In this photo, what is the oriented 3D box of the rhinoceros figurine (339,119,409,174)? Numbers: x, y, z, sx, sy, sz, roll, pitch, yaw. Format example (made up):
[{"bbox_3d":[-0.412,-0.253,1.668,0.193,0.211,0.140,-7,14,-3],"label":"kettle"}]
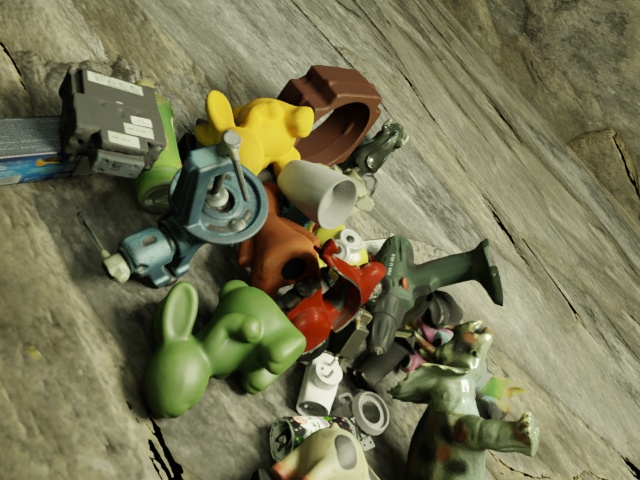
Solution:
[{"bbox_3d":[0.118,-0.193,1.137,0.073,0.112,0.190,44,45,1],"label":"rhinoceros figurine"}]

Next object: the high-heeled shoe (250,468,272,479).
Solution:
[{"bbox_3d":[-0.013,0.361,0.527,0.145,0.086,0.249,24,47,-31],"label":"high-heeled shoe"}]

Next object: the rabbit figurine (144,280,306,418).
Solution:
[{"bbox_3d":[-0.125,0.121,0.612,0.170,0.121,0.159,-29,85,-37],"label":"rabbit figurine"}]

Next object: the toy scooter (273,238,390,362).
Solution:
[{"bbox_3d":[0.001,0.070,0.692,0.075,0.184,0.135,47,-10,46],"label":"toy scooter"}]

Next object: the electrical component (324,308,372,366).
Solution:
[{"bbox_3d":[0.034,0.131,0.774,0.045,0.102,0.078,26,18,-35],"label":"electrical component"}]

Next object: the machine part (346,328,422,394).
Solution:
[{"bbox_3d":[0.094,0.174,0.813,0.139,0.084,0.039,-39,122,-45],"label":"machine part"}]

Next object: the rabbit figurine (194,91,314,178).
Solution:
[{"bbox_3d":[-0.103,-0.152,0.792,0.162,0.122,0.173,32,38,-4],"label":"rabbit figurine"}]

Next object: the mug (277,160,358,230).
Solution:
[{"bbox_3d":[-0.004,-0.073,0.796,0.107,0.080,0.109,35,8,30],"label":"mug"}]

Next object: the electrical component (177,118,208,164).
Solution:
[{"bbox_3d":[-0.187,-0.133,0.838,0.075,0.048,0.119,15,46,-35],"label":"electrical component"}]

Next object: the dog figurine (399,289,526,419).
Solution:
[{"bbox_3d":[0.238,0.201,0.896,0.219,0.108,0.192,35,35,-22],"label":"dog figurine"}]

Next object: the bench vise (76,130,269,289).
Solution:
[{"bbox_3d":[-0.147,-0.039,0.619,0.224,0.240,0.129,-18,72,-30],"label":"bench vise"}]

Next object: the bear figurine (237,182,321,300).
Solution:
[{"bbox_3d":[-0.082,0.005,0.780,0.120,0.131,0.196,-14,37,-25],"label":"bear figurine"}]

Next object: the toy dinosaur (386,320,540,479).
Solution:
[{"bbox_3d":[0.174,0.307,0.694,0.131,0.192,0.404,14,82,-60],"label":"toy dinosaur"}]

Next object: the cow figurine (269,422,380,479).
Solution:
[{"bbox_3d":[0.041,0.294,0.611,0.127,0.086,0.194,-37,109,-32],"label":"cow figurine"}]

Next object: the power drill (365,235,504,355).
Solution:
[{"bbox_3d":[0.173,0.077,0.833,0.232,0.207,0.085,-83,153,-51],"label":"power drill"}]

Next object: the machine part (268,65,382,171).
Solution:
[{"bbox_3d":[-0.003,-0.207,0.956,0.201,0.201,0.087,-14,63,-49],"label":"machine part"}]

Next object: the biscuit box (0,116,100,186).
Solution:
[{"bbox_3d":[-0.337,-0.114,0.668,0.202,0.059,0.063,-19,71,-51],"label":"biscuit box"}]

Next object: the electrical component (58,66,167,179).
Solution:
[{"bbox_3d":[-0.259,-0.142,0.671,0.115,0.058,0.134,8,52,-38],"label":"electrical component"}]

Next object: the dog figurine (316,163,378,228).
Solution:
[{"bbox_3d":[0.018,-0.099,0.982,0.172,0.121,0.191,40,23,-13],"label":"dog figurine"}]

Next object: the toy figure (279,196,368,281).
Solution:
[{"bbox_3d":[0.001,-0.005,0.849,0.180,0.082,0.089,37,-1,32],"label":"toy figure"}]
